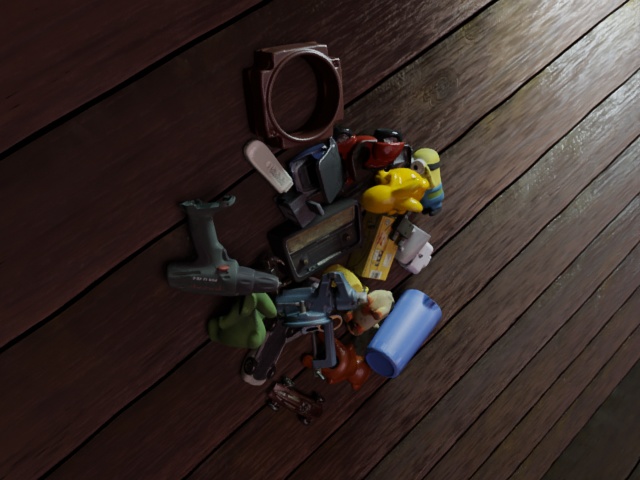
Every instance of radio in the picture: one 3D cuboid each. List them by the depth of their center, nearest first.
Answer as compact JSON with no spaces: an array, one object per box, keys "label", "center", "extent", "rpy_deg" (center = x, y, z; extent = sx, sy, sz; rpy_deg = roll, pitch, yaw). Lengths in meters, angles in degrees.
[{"label":"radio","center":[-0.003,-0.004,1.285],"extent":[0.229,0.073,0.130],"rpy_deg":[-28,123,-25]}]

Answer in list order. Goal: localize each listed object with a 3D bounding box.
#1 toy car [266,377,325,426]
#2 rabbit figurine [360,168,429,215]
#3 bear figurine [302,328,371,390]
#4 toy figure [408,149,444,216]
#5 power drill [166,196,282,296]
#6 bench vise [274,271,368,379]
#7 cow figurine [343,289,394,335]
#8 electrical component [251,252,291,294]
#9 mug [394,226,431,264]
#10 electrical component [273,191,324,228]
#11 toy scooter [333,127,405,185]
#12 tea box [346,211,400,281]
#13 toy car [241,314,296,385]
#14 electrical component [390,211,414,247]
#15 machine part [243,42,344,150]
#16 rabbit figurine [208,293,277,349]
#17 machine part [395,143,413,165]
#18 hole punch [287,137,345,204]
[{"label":"toy car","center":[-0.061,0.434,1.438],"extent":[0.089,0.053,0.202],"rpy_deg":[-53,132,-4]},{"label":"rabbit figurine","center":[0.179,-0.104,1.311],"extent":[0.173,0.163,0.121],"rpy_deg":[-20,112,-40]},{"label":"bear figurine","center":[0.061,0.331,1.466],"extent":[0.120,0.132,0.195],"rpy_deg":[-59,149,-1]},{"label":"toy figure","center":[0.288,-0.157,1.444],"extent":[0.089,0.082,0.180],"rpy_deg":[-44,124,-39]},{"label":"power drill","center":[-0.200,0.015,1.098],"extent":[0.232,0.086,0.207],"rpy_deg":[-4,109,-3]},{"label":"bench vise","center":[0.008,0.195,1.253],"extent":[0.224,0.129,0.240],"rpy_deg":[-4,88,-3]},{"label":"cow figurine","center":[0.128,0.194,1.423],"extent":[0.127,0.085,0.195],"rpy_deg":[-22,160,-39]},{"label":"electrical component","center":[-0.115,0.080,1.238],"extent":[0.045,0.078,0.102],"rpy_deg":[-51,131,-47]},{"label":"mug","center":[0.240,0.011,1.466],"extent":[0.107,0.081,0.109],"rpy_deg":[-59,162,8]},{"label":"electrical component","center":[-0.045,-0.068,1.198],"extent":[0.048,0.119,0.074],"rpy_deg":[-43,131,-17]},{"label":"toy scooter","center":[0.109,-0.197,1.276],"extent":[0.184,0.075,0.135],"rpy_deg":[0,107,-12]},{"label":"tea box","center":[0.148,0.014,1.412],"extent":[0.098,0.068,0.169],"rpy_deg":[15,97,-42]},{"label":"toy car","center":[-0.126,0.260,1.313],"extent":[0.073,0.056,0.201],"rpy_deg":[25,91,-35]},{"label":"electrical component","center":[0.216,-0.032,1.387],"extent":[0.063,0.021,0.094],"rpy_deg":[36,81,-42]},{"label":"machine part","center":[-0.050,-0.300,1.120],"extent":[0.201,0.087,0.201],"rpy_deg":[-20,118,-30]},{"label":"rabbit figurine","center":[-0.171,0.146,1.185],"extent":[0.121,0.159,0.170],"rpy_deg":[2,92,-29]},{"label":"machine part","center":[0.173,-0.220,1.353],"extent":[0.139,0.039,0.084],"rpy_deg":[-2,105,-29]},{"label":"hole punch","center":[-0.005,-0.152,1.228],"extent":[0.116,0.092,0.142],"rpy_deg":[-52,133,-45]}]
